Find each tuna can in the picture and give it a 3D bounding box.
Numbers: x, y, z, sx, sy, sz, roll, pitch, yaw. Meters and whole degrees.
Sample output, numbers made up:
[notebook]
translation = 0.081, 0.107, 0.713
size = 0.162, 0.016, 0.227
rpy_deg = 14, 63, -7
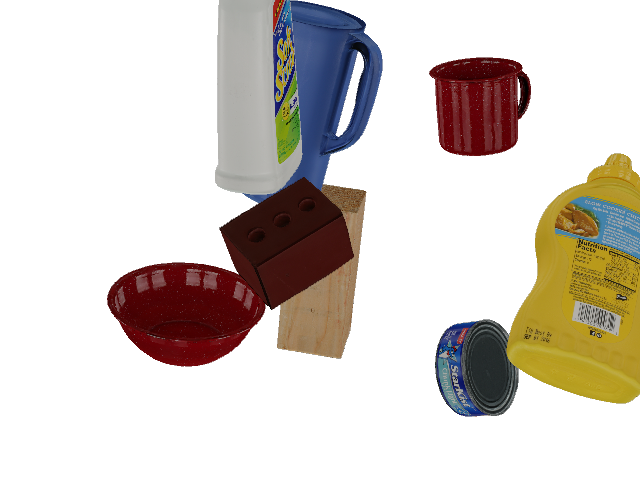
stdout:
[tuna can]
translation = 0.140, 0.115, 0.956
size = 0.034, 0.086, 0.085
rpy_deg = -12, -8, 42

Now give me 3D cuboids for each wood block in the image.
[wood block]
translation = 0.001, 0.038, 1.402
size = 0.090, 0.206, 0.090
rpy_deg = 9, 23, 6

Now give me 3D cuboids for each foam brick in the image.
[foam brick]
translation = -0.023, 0.002, 0.781
size = 0.078, 0.051, 0.053
rpy_deg = -32, 48, -15

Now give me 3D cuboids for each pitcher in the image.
[pitcher]
translation = -0.023, -0.163, 1.305
size = 0.144, 0.243, 0.149
rpy_deg = 5, 23, -15

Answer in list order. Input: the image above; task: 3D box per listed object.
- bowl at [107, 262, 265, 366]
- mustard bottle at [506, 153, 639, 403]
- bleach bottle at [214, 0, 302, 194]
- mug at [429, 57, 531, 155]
[bowl]
translation = -0.139, 0.083, 1.104
size = 0.162, 0.055, 0.162
rpy_deg = 5, 26, -3
[mustard bottle]
translation = 0.201, 0.015, 0.771
size = 0.096, 0.191, 0.058
rpy_deg = 19, -30, 3
[bleach bottle]
translation = -0.058, -0.174, 0.944
size = 0.068, 0.251, 0.102
rpy_deg = 7, 30, 16
[mug]
translation = 0.170, -0.140, 1.097
size = 0.117, 0.081, 0.093
rpy_deg = -20, 27, -30
